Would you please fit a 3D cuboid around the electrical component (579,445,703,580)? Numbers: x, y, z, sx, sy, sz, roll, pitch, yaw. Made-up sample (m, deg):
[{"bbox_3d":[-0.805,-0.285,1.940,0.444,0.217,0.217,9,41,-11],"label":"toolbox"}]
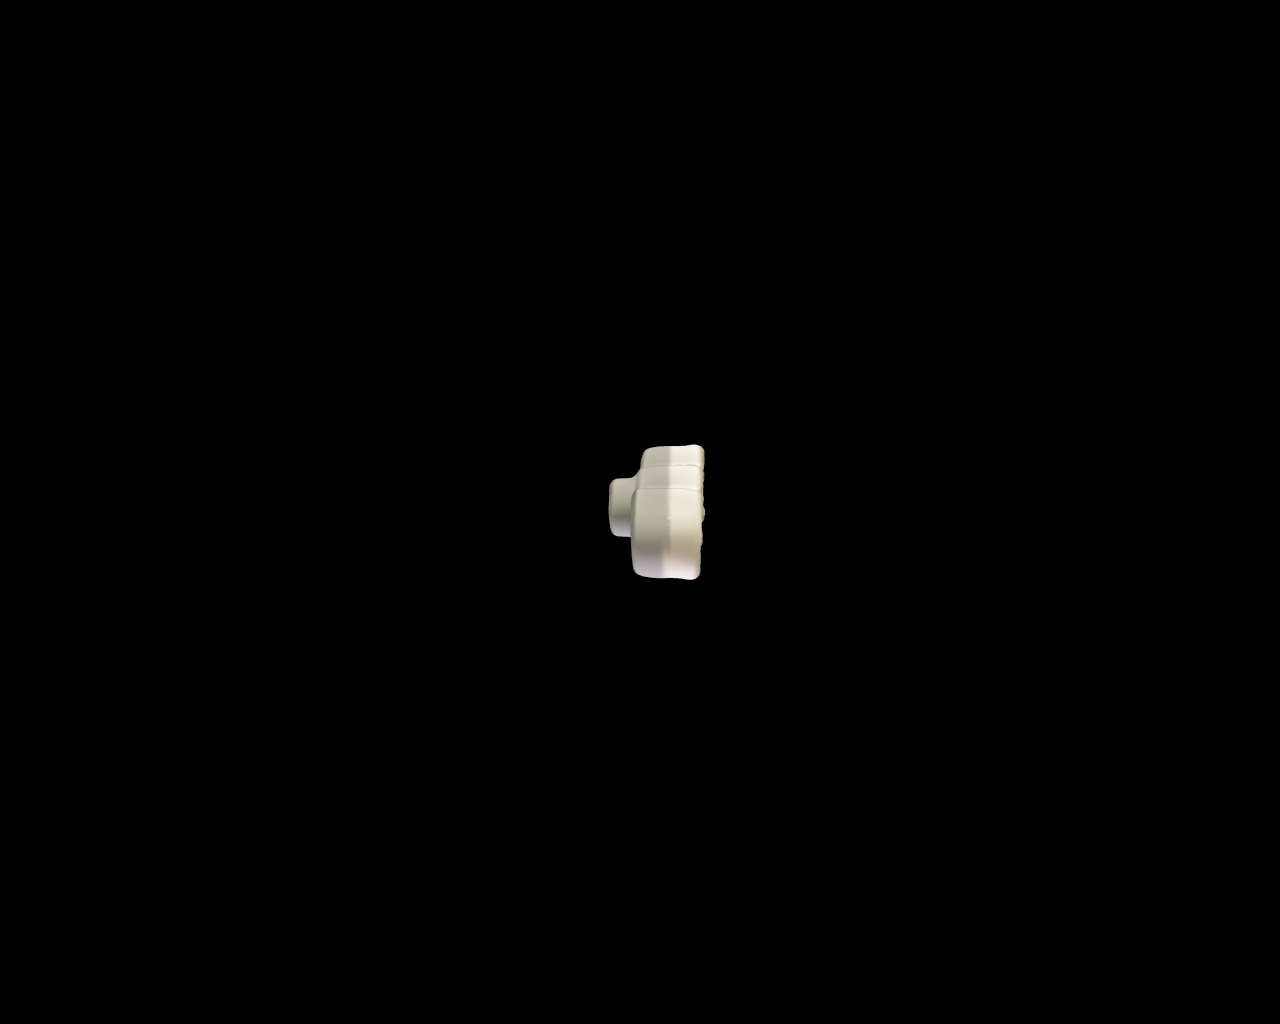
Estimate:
[{"bbox_3d":[0.001,-0.003,0.650,0.074,0.052,0.138,1,20,3],"label":"electrical component"}]
